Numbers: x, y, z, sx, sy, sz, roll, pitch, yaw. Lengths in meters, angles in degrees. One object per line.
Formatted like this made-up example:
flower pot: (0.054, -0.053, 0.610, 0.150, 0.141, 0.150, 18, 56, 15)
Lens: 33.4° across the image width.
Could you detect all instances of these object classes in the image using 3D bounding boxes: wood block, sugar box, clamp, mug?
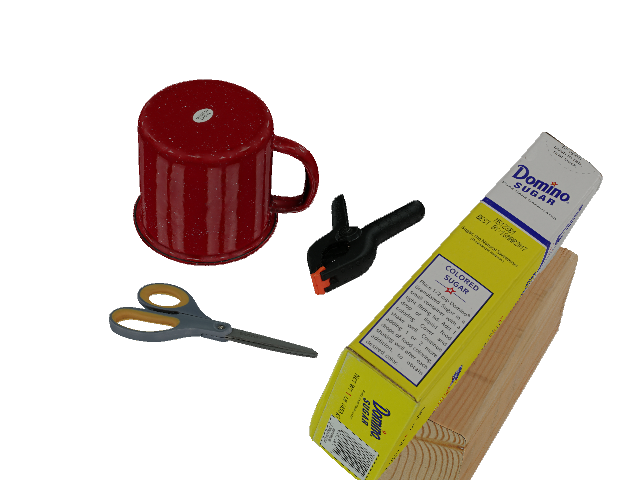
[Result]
wood block: (0.103, 0.083, 0.780, 0.091, 0.090, 0.205, 23, 45, 21)
sugar box: (0.068, 0.031, 0.521, 0.176, 0.048, 0.093, -42, -17, -33)
clamp: (0.046, 0.000, 1.217, 0.120, 0.039, 0.171, -5, 36, 28)
mug: (-0.059, -0.043, 0.660, 0.117, 0.081, 0.093, 8, 44, 2)

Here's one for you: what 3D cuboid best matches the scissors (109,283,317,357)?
scissors: (-0.102, 0.077, 1.037, 0.201, 0.016, 0.096, 4, 31, -1)
